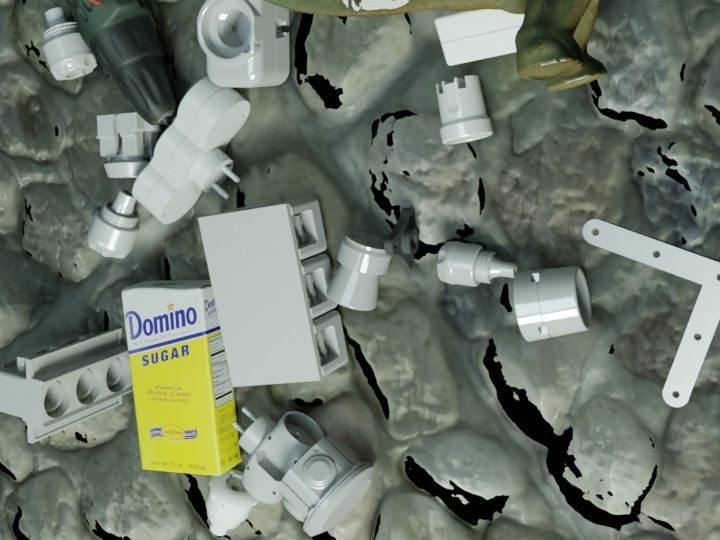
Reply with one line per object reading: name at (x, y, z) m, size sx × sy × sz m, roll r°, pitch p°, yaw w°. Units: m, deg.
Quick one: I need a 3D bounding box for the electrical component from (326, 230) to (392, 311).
electrical component at (0.000, 0.000, 0.897) m, size 0.045 × 0.045 × 0.055 m, roll 24°, pitch 110°, yaw 20°

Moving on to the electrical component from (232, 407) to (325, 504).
electrical component at (-0.083, 0.157, 0.972) m, size 0.079 × 0.043 × 0.077 m, roll 41°, pitch 115°, yaw 13°

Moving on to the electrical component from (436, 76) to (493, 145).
electrical component at (0.080, -0.124, 0.835) m, size 0.040 × 0.040 × 0.046 m, roll -11°, pitch 90°, yaw 27°

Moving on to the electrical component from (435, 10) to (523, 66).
electrical component at (0.099, -0.201, 0.793) m, size 0.083 × 0.047 × 0.075 m, roll -7°, pitch 117°, yaw 27°

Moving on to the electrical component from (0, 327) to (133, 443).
electrical component at (-0.276, 0.103, 1.010) m, size 0.063 × 0.121 × 0.078 m, roll 10°, pitch 105°, yaw 27°

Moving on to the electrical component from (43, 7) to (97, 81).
electrical component at (-0.269, -0.208, 0.984) m, size 0.043 × 0.043 × 0.062 m, roll -20°, pitch 91°, yaw 28°

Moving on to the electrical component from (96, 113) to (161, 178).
electrical component at (-0.208, -0.112, 0.975) m, size 0.066 × 0.048 × 0.055 m, roll 0°, pitch 93°, yaw 26°

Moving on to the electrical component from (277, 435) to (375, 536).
electrical component at (-0.029, 0.187, 0.933) m, size 0.051 × 0.080 × 0.080 m, roll 42°, pitch 115°, yaw 18°

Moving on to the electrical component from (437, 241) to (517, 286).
electrical component at (0.094, -0.003, 0.857) m, size 0.061 × 0.035 × 0.035 m, roll 8°, pitch 104°, yaw 22°

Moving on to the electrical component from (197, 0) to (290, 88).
electrical component at (-0.096, -0.200, 0.892) m, size 0.054 × 0.059 × 0.095 m, roll 6°, pitch 104°, yaw 25°

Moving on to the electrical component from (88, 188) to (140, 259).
electrical component at (-0.225, -0.045, 0.998) m, size 0.043 × 0.043 × 0.062 m, roll 33°, pitch 112°, yaw 16°

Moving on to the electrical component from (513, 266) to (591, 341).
electrical component at (0.149, 0.025, 0.826) m, size 0.047 × 0.055 × 0.055 m, roll -9°, pitch 97°, yaw 24°

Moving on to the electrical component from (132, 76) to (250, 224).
electrical component at (-0.136, -0.093, 0.939) m, size 0.074 × 0.052 × 0.138 m, roll 42°, pitch 116°, yaw 12°

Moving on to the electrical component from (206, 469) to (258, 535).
electrical component at (-0.124, 0.221, 1.007) m, size 0.048 × 0.048 × 0.062 m, roll 33°, pitch 120°, yaw 16°

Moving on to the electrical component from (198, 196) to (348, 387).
electrical component at (-0.072, 0.018, 0.926) m, size 0.089 × 0.062 × 0.150 m, roll -7°, pitch 98°, yaw 27°
